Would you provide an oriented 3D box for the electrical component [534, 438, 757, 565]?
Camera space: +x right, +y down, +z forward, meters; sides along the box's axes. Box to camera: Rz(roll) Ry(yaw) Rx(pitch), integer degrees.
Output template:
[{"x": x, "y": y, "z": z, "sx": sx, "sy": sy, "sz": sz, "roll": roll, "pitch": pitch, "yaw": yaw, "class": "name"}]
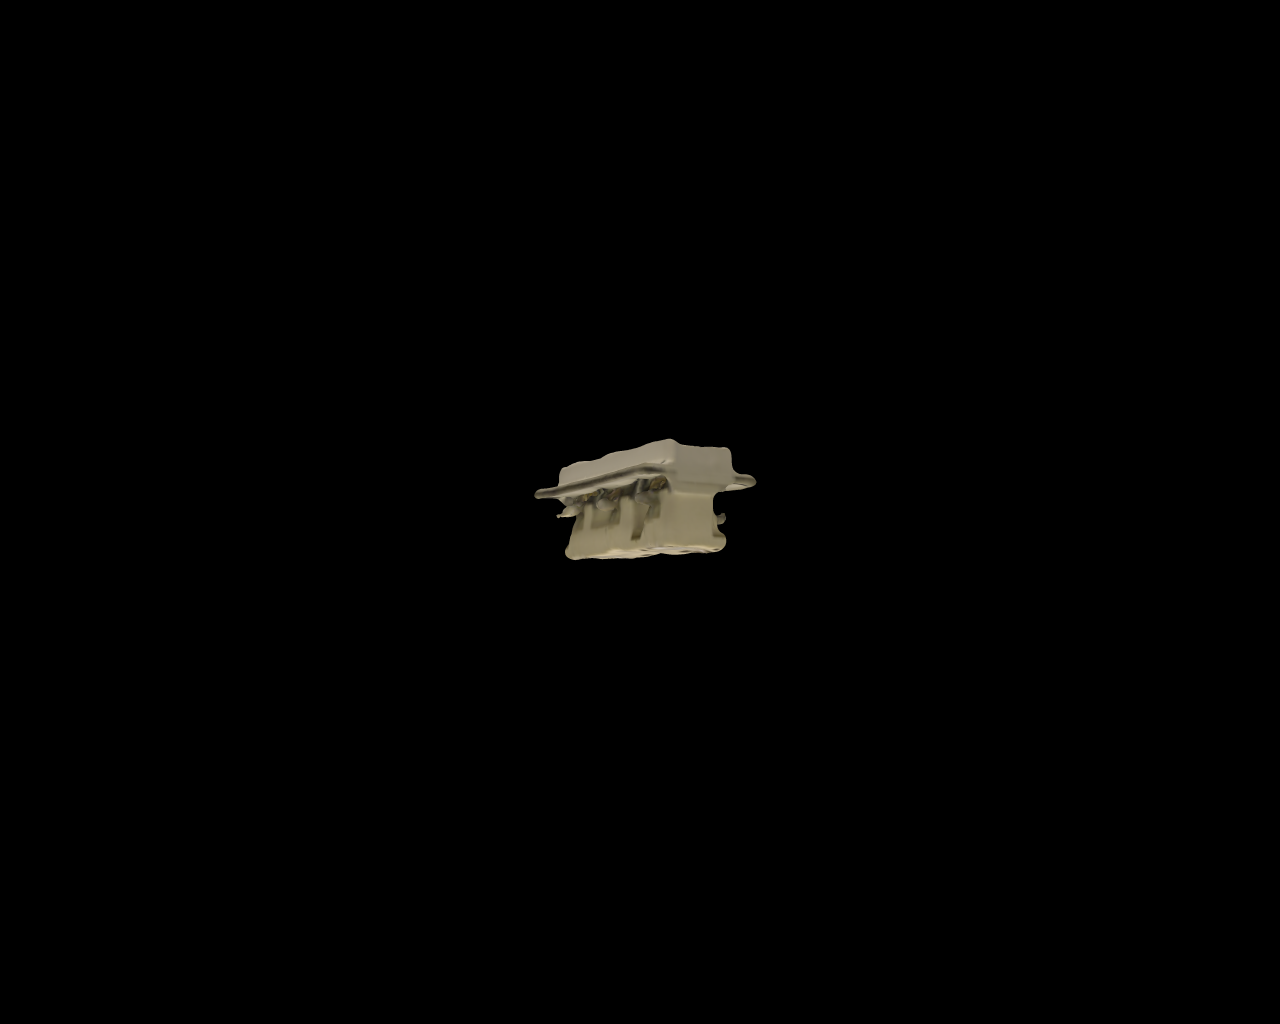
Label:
[{"x": 0.001, "y": -0.003, "z": 0.650, "sx": 0.079, "sy": 0.063, "sz": 0.121, "roll": 5, "pitch": -8, "yaw": -35, "class": "electrical component"}]
